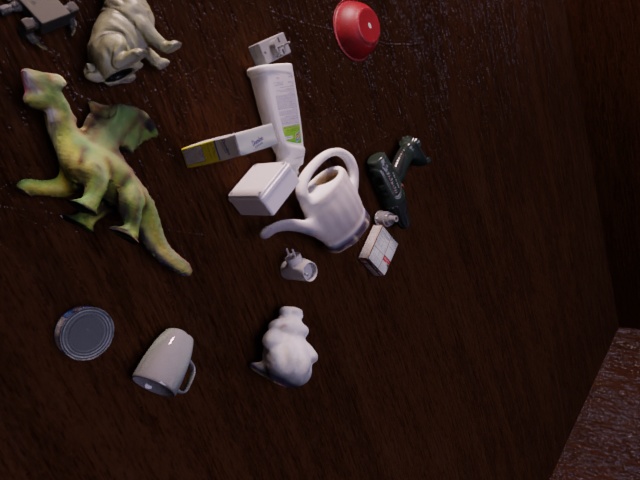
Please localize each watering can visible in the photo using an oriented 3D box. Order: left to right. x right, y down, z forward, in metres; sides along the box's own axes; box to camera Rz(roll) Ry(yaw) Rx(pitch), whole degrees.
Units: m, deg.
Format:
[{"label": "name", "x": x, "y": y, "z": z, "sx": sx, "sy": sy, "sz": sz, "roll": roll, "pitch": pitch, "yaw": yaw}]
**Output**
[{"label": "watering can", "x": 0.004, "y": -0.060, "z": 1.187, "sx": 0.354, "sy": 0.104, "sz": 0.220, "roll": -52, "pitch": 125, "yaw": -34}]

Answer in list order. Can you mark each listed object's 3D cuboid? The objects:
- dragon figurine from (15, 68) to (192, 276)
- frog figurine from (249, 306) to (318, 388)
[{"label": "dragon figurine", "x": -0.332, "y": -0.122, "z": 0.867, "sx": 0.404, "sy": 0.122, "sz": 0.247, "roll": 42, "pitch": 52, "yaw": -46}, {"label": "frog figurine", "x": -0.062, "y": 0.230, "z": 1.109, "sx": 0.136, "sy": 0.122, "sz": 0.161, "roll": 30, "pitch": 79, "yaw": -21}]
